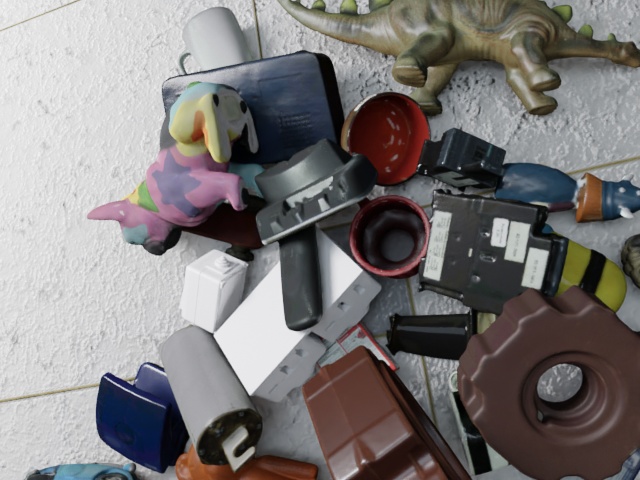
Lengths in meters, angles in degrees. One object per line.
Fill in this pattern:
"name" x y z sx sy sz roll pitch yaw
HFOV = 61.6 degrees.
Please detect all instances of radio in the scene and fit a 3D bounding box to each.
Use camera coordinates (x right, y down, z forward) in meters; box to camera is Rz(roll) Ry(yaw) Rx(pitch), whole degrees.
"radio" -0.088 -0.164 0.708 0.230 0.073 0.131 -6 104 15

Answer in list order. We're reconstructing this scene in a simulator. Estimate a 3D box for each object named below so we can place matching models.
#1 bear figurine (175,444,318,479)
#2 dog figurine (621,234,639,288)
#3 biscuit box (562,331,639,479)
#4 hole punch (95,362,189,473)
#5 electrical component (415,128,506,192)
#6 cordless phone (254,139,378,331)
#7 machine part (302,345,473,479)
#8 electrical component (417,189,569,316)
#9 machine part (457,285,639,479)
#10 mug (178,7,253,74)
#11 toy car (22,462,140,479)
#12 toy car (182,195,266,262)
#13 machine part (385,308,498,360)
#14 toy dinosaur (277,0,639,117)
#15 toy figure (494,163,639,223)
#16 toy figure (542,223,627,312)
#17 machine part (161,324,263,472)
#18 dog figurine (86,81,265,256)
"bear figurine" -0.081 0.276 0.611 0.196 0.131 0.120 34 76 15
"dog figurine" 0.424 0.040 0.526 0.191 0.121 0.172 -30 67 24
"biscuit box" 0.296 0.191 0.541 0.059 0.062 0.202 32 89 22
"hole punch" -0.227 0.228 0.687 0.142 0.092 0.115 18 88 16
"electrical component" 0.165 -0.090 0.604 0.075 0.119 0.047 19 84 -11
"cordless phone" 0.000 -0.002 0.590 0.147 0.088 0.184 -23 60 30
"machine part" 0.080 0.213 0.515 0.087 0.201 0.201 -37 25 2
"electrical component" 0.174 0.014 0.542 0.134 0.058 0.114 16 104 28
"machine part" 0.217 0.132 0.482 0.179 0.056 0.179 1 101 6
"mug" -0.147 -0.257 0.769 0.109 0.081 0.107 -31 82 7
"toy car" -0.284 0.328 0.672 0.162 0.103 0.109 6 91 8
"toy car" -0.161 -0.033 0.738 0.202 0.053 0.089 13 93 16
"machine part" 0.146 0.109 0.621 0.139 0.039 0.084 -4 86 15
"toy dinosaur" 0.150 -0.261 0.667 0.472 0.105 0.198 8 73 10
"toy figure" 0.279 -0.053 0.603 0.155 0.057 0.064 13 89 15
"toy figure" 0.241 0.021 0.586 0.180 0.082 0.089 43 95 23
"machine part" -0.132 0.176 0.633 0.079 0.079 0.243 -50 38 2
"dog figurine" -0.185 -0.080 0.661 0.219 0.108 0.191 -11 108 18
